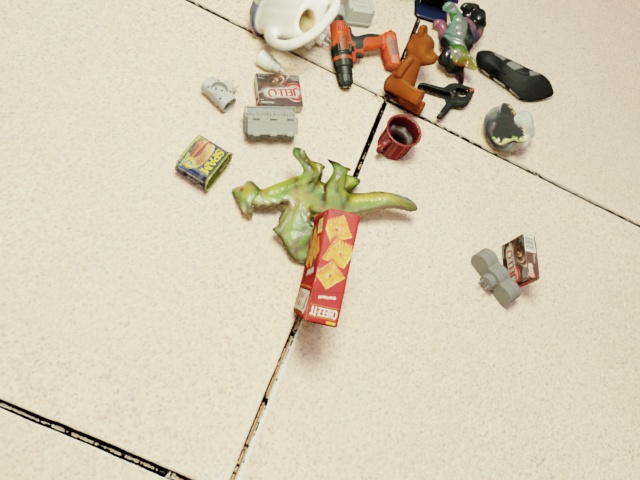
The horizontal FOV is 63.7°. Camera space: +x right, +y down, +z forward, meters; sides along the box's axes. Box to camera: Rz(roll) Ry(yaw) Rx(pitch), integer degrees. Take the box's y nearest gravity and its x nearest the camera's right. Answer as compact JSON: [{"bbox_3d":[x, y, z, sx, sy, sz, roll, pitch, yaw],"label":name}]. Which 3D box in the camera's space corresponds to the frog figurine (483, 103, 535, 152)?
[{"bbox_3d":[0.521,-0.308,1.415,0.138,0.121,0.161,44,27,13],"label":"frog figurine"}]

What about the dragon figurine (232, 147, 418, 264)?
[{"bbox_3d":[0.004,-0.058,1.158,0.410,0.121,0.245,23,80,-4],"label":"dragon figurine"}]

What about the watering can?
[{"bbox_3d":[-0.039,-0.601,1.308,0.226,0.102,0.353,21,65,29],"label":"watering can"}]
